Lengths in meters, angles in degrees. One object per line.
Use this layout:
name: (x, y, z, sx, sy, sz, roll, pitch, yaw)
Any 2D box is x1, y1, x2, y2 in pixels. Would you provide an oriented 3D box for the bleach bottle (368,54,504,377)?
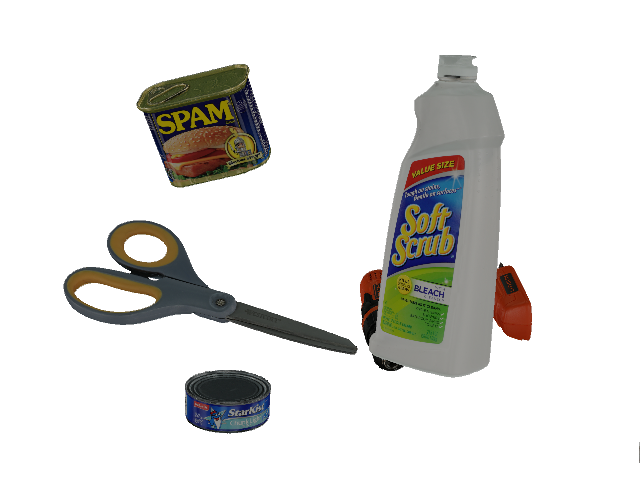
bleach bottle: (0.096, -0.023, 0.861, 0.103, 0.251, 0.067, 13, 16, 41)

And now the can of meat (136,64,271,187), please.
can of meat: (-0.102, -0.102, 0.958, 0.102, 0.084, 0.057, -11, 30, 10)

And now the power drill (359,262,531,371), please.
power drill: (0.139, 0.084, 1.208, 0.187, 0.057, 0.184, -3, 27, -1)

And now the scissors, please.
scissors: (-0.072, 0.030, 0.729, 0.202, 0.096, 0.016, 5, -41, 3)

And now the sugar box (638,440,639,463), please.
sugar box: (0.302, 0.151, 0.717, 0.048, 0.093, 0.176, -15, 30, -37)

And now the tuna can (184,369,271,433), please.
tuna can: (-0.092, 0.160, 1.061, 0.086, 0.034, 0.086, 3, 14, -1)
